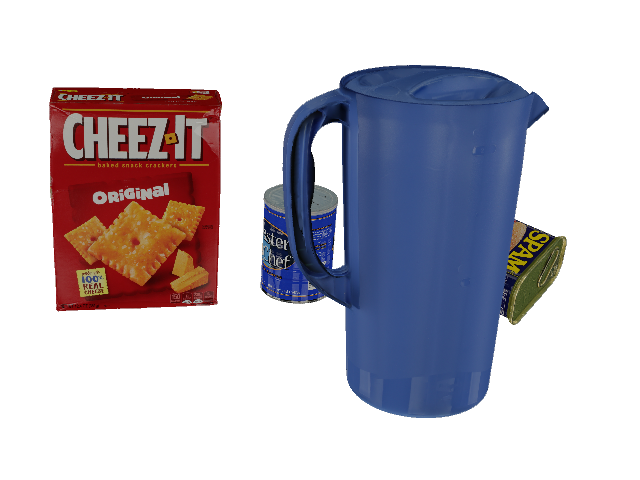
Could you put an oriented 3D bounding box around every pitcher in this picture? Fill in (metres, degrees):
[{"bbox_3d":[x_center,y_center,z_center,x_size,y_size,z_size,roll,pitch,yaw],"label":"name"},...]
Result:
[{"bbox_3d":[0.066,0.000,0.766,0.149,0.243,0.144,12,22,27],"label":"pitcher"}]

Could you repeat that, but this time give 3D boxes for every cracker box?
[{"bbox_3d":[-0.182,-0.039,1.057,0.164,0.214,0.072,-1,21,-11],"label":"cracker box"}]

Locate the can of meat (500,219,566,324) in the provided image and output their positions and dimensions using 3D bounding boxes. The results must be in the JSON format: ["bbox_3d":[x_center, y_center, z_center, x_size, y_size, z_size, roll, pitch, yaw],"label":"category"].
[{"bbox_3d":[0.171,0.021,1.013,0.084,0.057,0.101,26,46,27],"label":"can of meat"}]

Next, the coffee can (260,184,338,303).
[{"bbox_3d":[-0.031,0.003,1.493,0.103,0.140,0.103,3,25,-2],"label":"coffee can"}]
